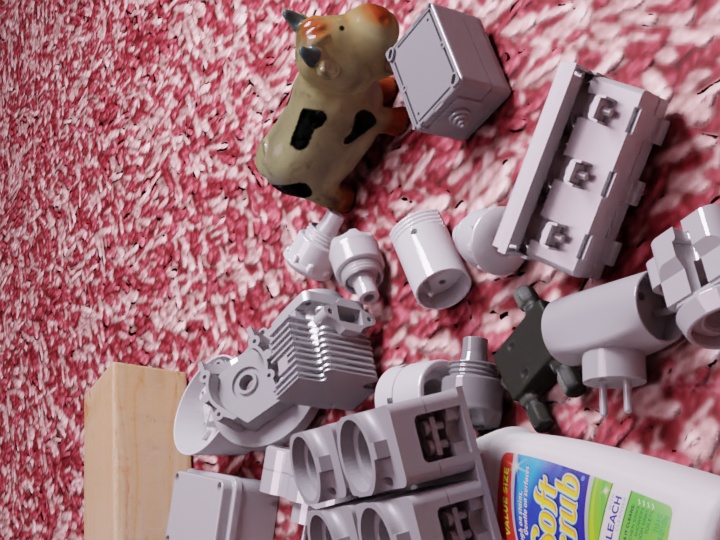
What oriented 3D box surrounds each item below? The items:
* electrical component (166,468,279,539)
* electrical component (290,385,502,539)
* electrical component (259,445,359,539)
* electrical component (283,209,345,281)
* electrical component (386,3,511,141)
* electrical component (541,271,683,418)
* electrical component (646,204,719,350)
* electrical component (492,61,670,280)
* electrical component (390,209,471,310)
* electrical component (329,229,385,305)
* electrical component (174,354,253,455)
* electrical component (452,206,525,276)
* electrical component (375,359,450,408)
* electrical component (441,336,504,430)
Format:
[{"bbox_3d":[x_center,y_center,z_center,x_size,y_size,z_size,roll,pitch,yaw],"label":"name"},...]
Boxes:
[{"bbox_3d":[-0.130,0.229,0.999,0.113,0.057,0.078,-8,72,57],"label":"electrical component"},{"bbox_3d":[0.013,0.148,0.711,0.186,0.060,0.105,-34,68,63],"label":"electrical component"},{"bbox_3d":[-0.035,0.187,0.868,0.138,0.052,0.073,-2,77,57],"label":"electrical component"},{"bbox_3d":[-0.036,-0.024,0.960,0.062,0.048,0.048,-60,35,14],"label":"electrical component"},{"bbox_3d":[0.072,-0.145,0.823,0.062,0.061,0.096,-45,51,41],"label":"electrical component"},{"bbox_3d":[0.150,0.047,0.635,0.077,0.044,0.079,-23,60,53],"label":"electrical component"},{"bbox_3d":[0.193,0.005,0.571,0.078,0.058,0.057,-42,43,44],"label":"electrical component"},{"bbox_3d":[0.140,-0.060,0.672,0.063,0.079,0.121,27,102,36],"label":"electrical component"},{"bbox_3d":[0.051,-0.013,0.816,0.043,0.043,0.081,-55,37,31],"label":"electrical component"},{"bbox_3d":[0.000,0.000,0.893,0.043,0.043,0.062,-52,41,35],"label":"electrical component"},{"bbox_3d":[-0.131,0.131,1.032,0.099,0.064,0.099,-27,56,51],"label":"electrical component"},{"bbox_3d":[0.088,-0.023,0.762,0.062,0.048,0.048,16,92,65],"label":"electrical component"},{"bbox_3d":[0.046,0.093,0.774,0.047,0.055,0.055,-21,61,50],"label":"electrical component"},{"bbox_3d":[0.078,0.077,0.740,0.043,0.043,0.062,-18,62,54],"label":"electrical component"}]
